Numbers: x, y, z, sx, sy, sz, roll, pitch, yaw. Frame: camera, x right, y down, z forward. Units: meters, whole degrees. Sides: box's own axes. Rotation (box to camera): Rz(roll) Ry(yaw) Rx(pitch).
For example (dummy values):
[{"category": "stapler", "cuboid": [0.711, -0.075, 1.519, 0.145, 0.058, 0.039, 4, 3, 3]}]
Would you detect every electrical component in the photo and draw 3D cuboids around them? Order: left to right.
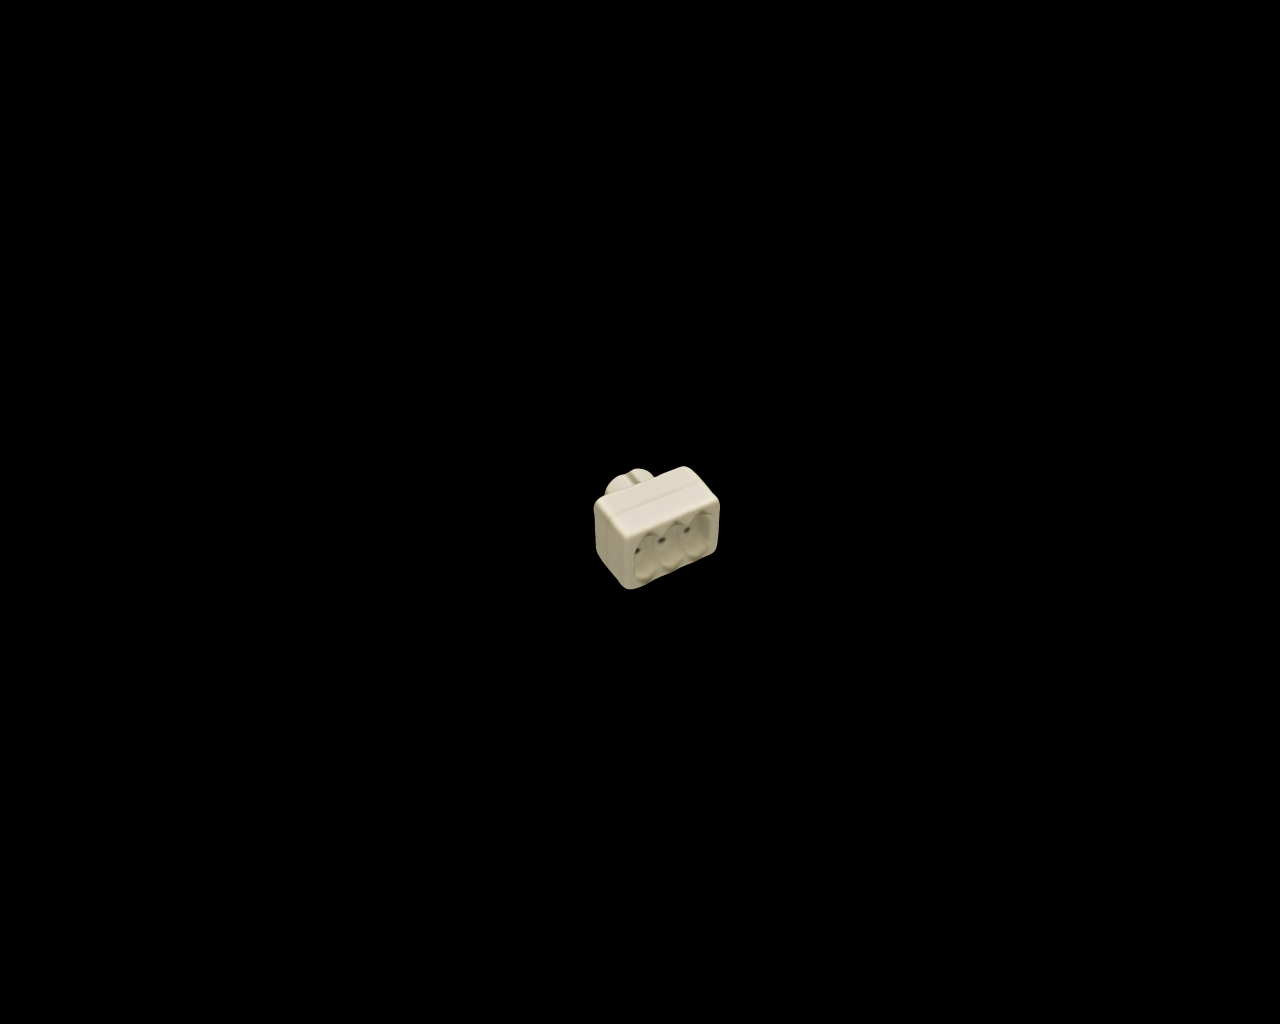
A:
[{"category": "electrical component", "cuboid": [0.001, -0.003, 0.650, 0.066, 0.047, 0.077, -22, 49, -21]}]
